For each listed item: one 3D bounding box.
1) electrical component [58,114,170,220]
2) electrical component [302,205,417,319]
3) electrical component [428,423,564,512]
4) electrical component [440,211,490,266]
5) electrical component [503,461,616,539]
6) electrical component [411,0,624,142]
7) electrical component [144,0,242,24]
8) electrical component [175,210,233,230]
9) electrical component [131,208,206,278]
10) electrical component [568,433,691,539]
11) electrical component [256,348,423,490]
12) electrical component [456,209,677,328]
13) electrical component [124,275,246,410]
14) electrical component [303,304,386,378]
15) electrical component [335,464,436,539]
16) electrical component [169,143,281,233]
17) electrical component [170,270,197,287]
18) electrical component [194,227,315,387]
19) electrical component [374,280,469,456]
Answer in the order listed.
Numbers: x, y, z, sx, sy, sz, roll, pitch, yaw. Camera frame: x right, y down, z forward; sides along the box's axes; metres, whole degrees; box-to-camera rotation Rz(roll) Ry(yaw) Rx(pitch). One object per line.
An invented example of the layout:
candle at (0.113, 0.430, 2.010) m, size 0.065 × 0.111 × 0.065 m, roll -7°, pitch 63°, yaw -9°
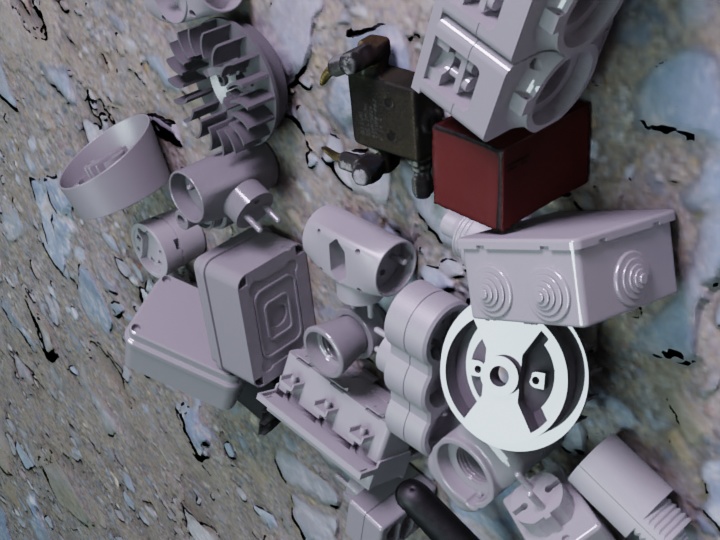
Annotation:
electrical component at (-0.221, -0.090, 0.966) m, size 0.099 × 0.099 × 0.064 m, roll 3°, pitch 124°, yaw 51°
electrical component at (0.000, 0.000, 0.795) m, size 0.077 × 0.043 × 0.079 m, roll 28°, pitch 135°, yaw 38°
electrical component at (0.091, 0.129, 0.761) m, size 0.053 × 0.059 × 0.095 m, roll 51°, pitch 145°, yaw 13°
electrical component at (0.079, -0.019, 0.682) m, size 0.062 × 0.043 × 0.043 m, roll 30°, pitch 136°, yaw 37°
electrical component at (0.124, 0.158, 0.704) m, size 0.076 × 0.047 × 0.065 m, roll 49°, pitch -173°, yaw -34°
electrical component at (0.093, -0.145, 0.529) m, size 0.062 × 0.089 × 0.150 m, roll 43°, pitch 142°, yaw 23°
electrical component at (-0.129, -0.225, 0.790) m, size 0.077 × 0.044 × 0.079 m, roll 7°, pitch 120°, yaw 49°
electrical component at (-0.124, -0.053, 0.896) m, size 0.043 × 0.062 × 0.043 m, roll 31°, pitch 137°, yaw 35°
electrical component at (-0.176, -0.027, 0.995) m, size 0.055 × 0.047 × 0.055 m, roll 31°, pitch 137°, yaw 35°
electrical component at (0.176, 0.147, 0.682) m, size 0.081 × 0.043 × 0.043 m, roll 45°, pitch 143°, yaw 21°
electrical component at (-0.013, 0.115, 0.878) m, size 0.121 × 0.079 × 0.063 m, roll 32°, pitch 115°, yaw 34°
electrical component at (0.117, -0.002, 0.599) m, size 0.100 × 0.100 × 0.048 m, roll 2°, pitch 104°, yaw 51°
electrical component at (-0.148, 0.064, 0.969) m, size 0.113 × 0.078 × 0.057 m, roll 24°, pitch 142°, yaw 2°
electrical component at (-0.009, 0.052, 0.835) m, size 0.045 × 0.055 × 0.045 m, roll 31°, pitch 137°, yaw 35°
electrical component at (0.012, 0.189, 0.901) m, size 0.077 × 0.066 × 0.047 m, roll 37°, pitch 140°, yaw 30°
electrical component at (-0.095, -0.059, 0.841) m, size 0.079 × 0.077 × 0.043 m, roll 45°, pitch 143°, yaw 19°
electrical component at (-0.177, 0.021, 1.035) m, size 0.043 × 0.043 × 0.062 m, roll -5°, pitch 110°, yaw 53°
electrical component at (-0.087, 0.029, 0.897) m, size 0.057 × 0.078 × 0.113 m, roll 22°, pitch 131°, yaw 38°
electrical component at (0.037, 0.066, 0.790) m, size 0.074 × 0.052 × 0.138 m, roll 30°, pitch 136°, yaw 36°
